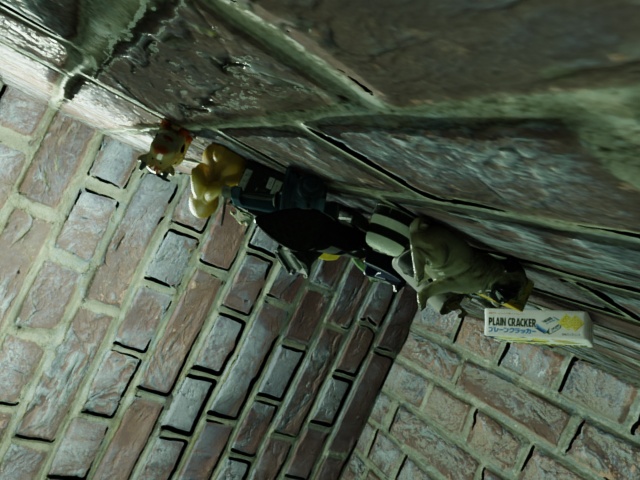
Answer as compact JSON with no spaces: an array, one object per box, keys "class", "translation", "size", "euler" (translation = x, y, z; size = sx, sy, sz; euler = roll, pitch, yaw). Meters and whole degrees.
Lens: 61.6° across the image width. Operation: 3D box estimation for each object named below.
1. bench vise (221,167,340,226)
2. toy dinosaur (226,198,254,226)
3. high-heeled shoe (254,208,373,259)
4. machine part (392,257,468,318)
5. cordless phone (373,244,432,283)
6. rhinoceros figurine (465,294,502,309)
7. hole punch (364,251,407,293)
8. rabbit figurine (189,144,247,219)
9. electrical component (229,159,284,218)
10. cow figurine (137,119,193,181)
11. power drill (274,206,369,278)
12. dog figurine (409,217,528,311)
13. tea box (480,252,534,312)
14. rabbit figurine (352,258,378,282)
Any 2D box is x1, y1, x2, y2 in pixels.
[{"class":"bench vise","translation":[-0.078,-0.074,1.096],"size":[0.241,0.129,0.223],"euler":[7,170,-1]},{"class":"toy dinosaur","translation":[-0.145,-0.109,1.403],"size":[0.192,0.131,0.405],"euler":[25,171,-15]},{"class":"high-heeled shoe","translation":[-0.008,-0.016,1.050],"size":[0.249,0.086,0.145],"euler":[17,-177,-10]},{"class":"machine part","translation":[0.247,0.089,1.234],"size":[0.243,0.079,0.079],"euler":[46,-170,33]},{"class":"cordless phone","translation":[0.188,0.037,1.156],"size":[0.184,0.088,0.146],"euler":[15,175,35]},{"class":"rhinoceros figurine","translation":[0.397,0.115,1.299],"size":[0.112,0.073,0.190],"euler":[38,173,-29]},{"class":"hole punch","translation":[0.174,0.044,1.340],"size":[0.116,0.142,0.092],"euler":[16,151,20]},{"class":"rabbit figurine","translation":[-0.242,-0.126,1.236],"size":[0.122,0.173,0.162],"euler":[30,-179,-7]},{"class":"electrical component","translation":[-0.124,-0.103,1.216],"size":[0.134,0.115,0.058],"euler":[26,180,11]},{"class":"cow figurine","translation":[-0.350,-0.202,1.219],"size":[0.085,0.127,0.195],"euler":[23,180,-11]},{"class":"power drill","translation":[-0.003,-0.004,1.251],"size":[0.232,0.207,0.085],"euler":[11,131,58]},{"class":"dog figurine","translation":[0.254,0.030,0.923],"size":[0.191,0.121,0.172],"euler":[-9,129,10]},{"class":"tea box","translation":[0.334,0.077,1.072],"size":[0.169,0.068,0.098],"euler":[27,177,-31]},{"class":"rabbit figurine","translation":[0.153,0.037,1.522],"size":[0.159,0.121,0.170],"euler":[28,-166,24]}]
